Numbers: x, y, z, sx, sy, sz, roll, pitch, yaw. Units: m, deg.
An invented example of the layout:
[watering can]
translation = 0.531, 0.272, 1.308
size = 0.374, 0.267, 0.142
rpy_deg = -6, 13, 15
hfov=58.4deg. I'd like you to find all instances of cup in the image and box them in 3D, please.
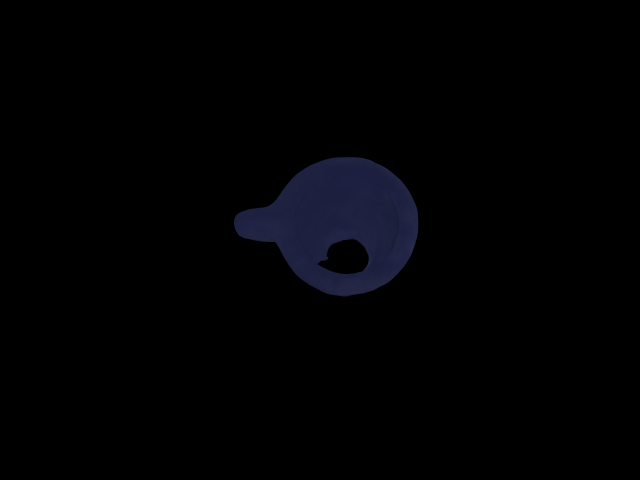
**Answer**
[cup]
translation = 0.004, 0.001, 0.400
size = 0.117, 0.095, 0.092
rpy_deg = 0, 73, 0
